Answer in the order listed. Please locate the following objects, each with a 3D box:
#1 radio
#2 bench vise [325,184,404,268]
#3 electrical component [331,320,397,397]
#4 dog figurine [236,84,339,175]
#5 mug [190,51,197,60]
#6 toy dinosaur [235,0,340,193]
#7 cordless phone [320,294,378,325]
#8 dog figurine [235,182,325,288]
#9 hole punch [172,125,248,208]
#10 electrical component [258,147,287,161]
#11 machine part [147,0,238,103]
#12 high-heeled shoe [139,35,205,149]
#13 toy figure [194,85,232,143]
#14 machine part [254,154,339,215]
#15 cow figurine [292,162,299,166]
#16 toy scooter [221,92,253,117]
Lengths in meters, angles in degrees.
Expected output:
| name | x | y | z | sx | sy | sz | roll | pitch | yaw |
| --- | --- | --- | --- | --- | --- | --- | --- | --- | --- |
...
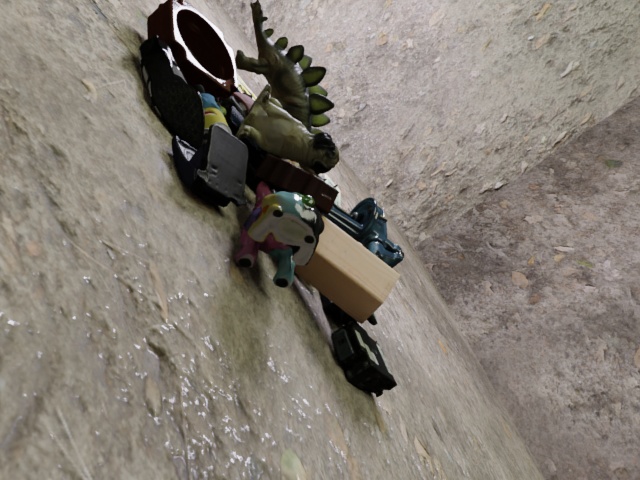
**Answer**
| name | x | y | z | sx | sy | sz | roll | pitch | yaw |
| --- | --- | --- | --- | --- | --- | --- | --- | --- | --- |
| radio | -0.152 | -0.184 | 1.206 | 0.229 | 0.073 | 0.131 | 49 | 12 | -31 |
| bench vise | 0.083 | -0.027 | 1.252 | 0.240 | 0.129 | 0.224 | 34 | 46 | -22 |
| electrical component | 0.077 | 0.220 | 1.015 | 0.134 | 0.058 | 0.115 | 44 | 14 | -39 |
| dog figurine | -0.059 | -0.205 | 1.076 | 0.190 | 0.121 | 0.172 | 30 | 21 | -18 |
| mug | -0.312 | -0.460 | 1.328 | 0.109 | 0.081 | 0.107 | 52 | 22 | -29 |
| toy dinosaur | -0.070 | -0.311 | 1.248 | 0.105 | 0.199 | 0.470 | -115 | -170 | -66 |
| cordless phone | 0.081 | 0.148 | 1.173 | 0.184 | 0.089 | 0.147 | 52 | 11 | -31 |
| dog figurine | -0.067 | -0.042 | 0.911 | 0.108 | 0.191 | 0.219 | 24 | 34 | -17 |
| hole punch | -0.187 | -0.118 | 0.904 | 0.142 | 0.092 | 0.116 | 36 | 52 | -62 |
| electrical component | -0.102 | -0.201 | 1.168 | 0.102 | 0.045 | 0.078 | -76 | 160 | -67 |
| machine part | -0.280 | -0.407 | 1.184 | 0.201 | 0.087 | 0.201 | 30 | 42 | -52 |
| high-heeled shoe | -0.283 | -0.270 | 1.019 | 0.145 | 0.086 | 0.248 | 161 | -89 | -72 |
| toy figure | -0.215 | -0.223 | 1.051 | 0.089 | 0.082 | 0.180 | 34 | 21 | -54 |
| machine part | -0.045 | -0.109 | 1.052 | 0.179 | 0.056 | 0.179 | 28 | 0 | 0 |
| cow figurine | -0.060 | -0.180 | 1.413 | 0.085 | 0.127 | 0.195 | 52 | 10 | 2 |
| toy scooter | -0.170 | -0.312 | 1.399 | 0.183 | 0.075 | 0.135 | 56 | 43 | -13 |
